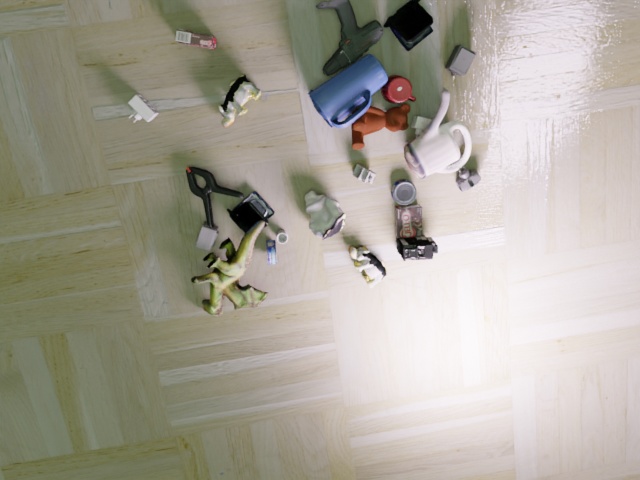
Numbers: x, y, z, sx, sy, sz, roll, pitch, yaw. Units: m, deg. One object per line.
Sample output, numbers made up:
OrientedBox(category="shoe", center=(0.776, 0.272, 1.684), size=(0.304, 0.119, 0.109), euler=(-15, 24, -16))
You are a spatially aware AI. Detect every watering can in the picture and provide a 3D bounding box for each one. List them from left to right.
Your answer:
OrientedBox(category="watering can", center=(0.372, -0.324, 1.671), size=(0.223, 0.106, 0.341), euler=(-29, 137, 9))

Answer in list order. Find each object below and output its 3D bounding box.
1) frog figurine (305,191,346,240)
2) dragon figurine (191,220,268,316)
OrientedBox(category="frog figurine", center=(0.005, -0.089, 1.765), size=(0.161, 0.123, 0.136), euler=(44, 111, 21))
OrientedBox(category="dragon figurine", center=(-0.277, 0.127, 1.771), size=(0.406, 0.124, 0.240), euler=(-35, 110, 18))
